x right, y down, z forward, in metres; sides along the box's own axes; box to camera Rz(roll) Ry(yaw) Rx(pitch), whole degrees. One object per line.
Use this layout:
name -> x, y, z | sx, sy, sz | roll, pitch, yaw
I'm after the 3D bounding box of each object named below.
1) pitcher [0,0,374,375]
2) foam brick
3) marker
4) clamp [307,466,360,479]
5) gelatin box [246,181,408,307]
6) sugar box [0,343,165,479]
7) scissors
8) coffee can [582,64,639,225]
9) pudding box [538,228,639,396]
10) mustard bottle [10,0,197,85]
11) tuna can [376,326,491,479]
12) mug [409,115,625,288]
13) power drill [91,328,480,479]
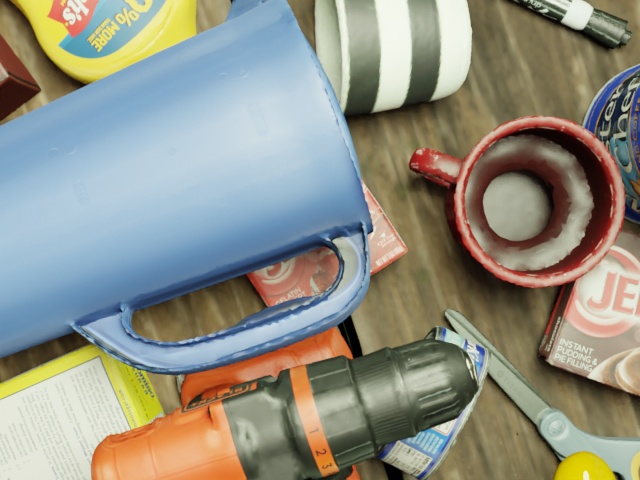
pitcher -> -0.098, -0.014, 0.554 | 0.243, 0.149, 0.145 | -22, 121, 0
foam brick -> -0.203, -0.095, 0.609 | 0.053, 0.078, 0.051 | -36, 93, -1
marker -> 0.132, -0.147, 0.643 | 0.121, 0.020, 0.020 | 26, 90, -1
clamp -> -0.054, 0.171, 0.600 | 0.171, 0.120, 0.039 | -23, 112, -4
gelatin box -> -0.004, 0.001, 0.637 | 0.089, 0.030, 0.073 | -34, 91, -1
sugar box -> -0.176, 0.129, 0.619 | 0.176, 0.048, 0.093 | -23, 91, 10
scissors -> 0.163, 0.110, 0.650 | 0.096, 0.016, 0.202 | -27, 92, -2
coffee can -> 0.211, -0.057, 0.585 | 0.103, 0.140, 0.103 | 0, 91, -1
pudding box -> 0.198, 0.048, 0.638 | 0.113, 0.039, 0.090 | 19, 90, -1
mustard bottle -> -0.130, -0.146, 0.619 | 0.191, 0.058, 0.096 | 45, 87, -2
tuna can -> 0.063, 0.093, 0.613 | 0.034, 0.086, 0.086 | 28, 90, 1
mug -> 0.106, -0.025, 0.613 | 0.117, 0.081, 0.093 | 19, 91, -1
power drill -> -0.016, 0.085, 0.561 | 0.184, 0.187, 0.057 | -16, 90, 1
